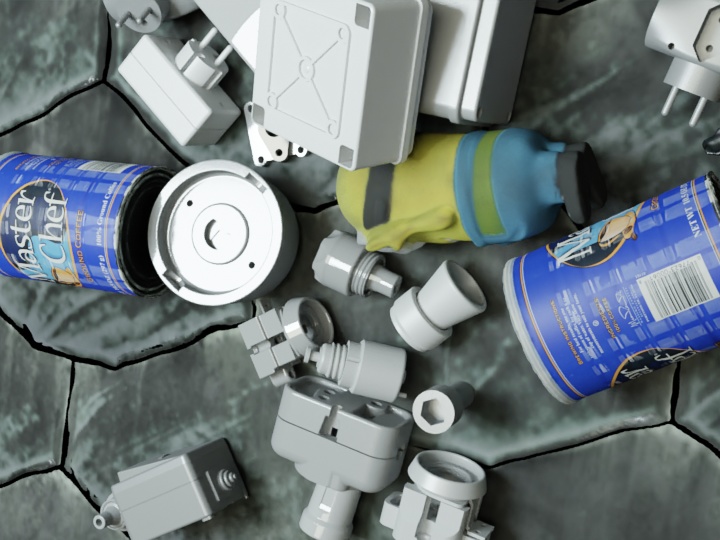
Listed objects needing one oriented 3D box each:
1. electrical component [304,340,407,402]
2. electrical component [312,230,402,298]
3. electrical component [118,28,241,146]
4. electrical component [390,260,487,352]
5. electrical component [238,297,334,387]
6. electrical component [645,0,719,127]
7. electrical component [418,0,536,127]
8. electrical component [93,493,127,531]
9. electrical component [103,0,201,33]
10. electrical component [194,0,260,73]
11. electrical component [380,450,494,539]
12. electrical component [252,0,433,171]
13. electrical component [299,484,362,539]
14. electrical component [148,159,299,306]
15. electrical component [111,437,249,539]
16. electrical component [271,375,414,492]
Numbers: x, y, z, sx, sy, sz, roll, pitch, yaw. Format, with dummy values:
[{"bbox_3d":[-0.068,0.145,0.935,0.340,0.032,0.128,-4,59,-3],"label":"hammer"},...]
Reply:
[{"bbox_3d":[-0.002,0.070,0.784,0.078,0.040,0.040,14,102,-6],"label":"electrical component"},{"bbox_3d":[0.000,0.000,0.787,0.062,0.043,0.043,25,105,18],"label":"electrical component"},{"bbox_3d":[-0.127,-0.151,0.824,0.075,0.047,0.083,-45,78,22],"label":"electrical component"},{"bbox_3d":[0.055,0.026,0.765,0.055,0.045,0.045,-40,80,22],"label":"electrical component"},{"bbox_3d":[-0.054,0.049,0.815,0.055,0.048,0.066,-26,85,32],"label":"electrical component"},{"bbox_3d":[0.217,-0.131,0.678,0.077,0.043,0.079,27,106,19],"label":"electrical component"},{"bbox_3d":[0.074,-0.155,0.720,0.057,0.078,0.113,16,102,25],"label":"electrical component"},{"bbox_3d":[-0.196,0.198,0.883,0.035,0.061,0.035,3,96,23],"label":"electrical component"},{"bbox_3d":[-0.161,-0.208,0.820,0.077,0.079,0.044,-5,130,24],"label":"electrical component"},{"bbox_3d":[-0.053,-0.205,0.782,0.109,0.056,0.108,-44,78,21],"label":"electrical component"},{"bbox_3d":[0.059,0.166,0.771,0.078,0.058,0.057,19,105,21],"label":"electrical component"},{"bbox_3d":[-0.015,-0.133,0.698,0.109,0.056,0.108,30,123,38],"label":"electrical component"},{"bbox_3d":[-0.020,0.179,0.817,0.040,0.040,0.046,21,97,20],"label":"electrical component"},{"bbox_3d":[-0.098,-0.025,0.814,0.108,0.060,0.108,-1,85,17],"label":"electrical component"},{"bbox_3d":[-0.140,0.171,0.856,0.096,0.062,0.061,-26,84,24],"label":"electrical component"},{"bbox_3d":[-0.014,0.124,0.800,0.095,0.054,0.059,19,103,21],"label":"electrical component"}]
